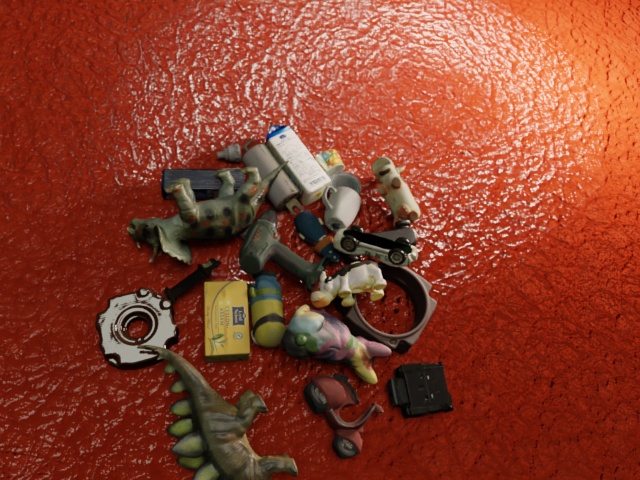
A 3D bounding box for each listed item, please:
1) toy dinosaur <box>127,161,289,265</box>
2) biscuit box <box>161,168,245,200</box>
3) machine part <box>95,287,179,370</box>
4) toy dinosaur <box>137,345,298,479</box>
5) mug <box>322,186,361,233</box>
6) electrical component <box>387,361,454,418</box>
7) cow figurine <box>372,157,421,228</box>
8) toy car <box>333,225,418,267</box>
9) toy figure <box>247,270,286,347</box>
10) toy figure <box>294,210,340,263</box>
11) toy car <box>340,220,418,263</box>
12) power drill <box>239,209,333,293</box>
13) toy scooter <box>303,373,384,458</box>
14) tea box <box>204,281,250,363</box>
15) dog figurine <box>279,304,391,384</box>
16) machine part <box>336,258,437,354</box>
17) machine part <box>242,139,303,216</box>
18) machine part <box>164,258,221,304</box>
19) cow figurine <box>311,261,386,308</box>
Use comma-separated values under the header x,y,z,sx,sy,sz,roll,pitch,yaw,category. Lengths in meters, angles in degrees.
x,y,z,sx,sy,sz,roll,pitch,yaw,category
-0.238,-0.062,1.254,0.405,0.131,0.192,-14,109,-20,toy dinosaur
-0.290,-0.138,1.338,0.203,0.059,0.063,0,65,-12,biscuit box
-0.392,0.189,1.155,0.179,0.056,0.179,4,64,-9,machine part
-0.195,0.381,1.067,0.198,0.105,0.471,-28,74,-22,toy dinosaur
0.046,-0.078,1.340,0.109,0.081,0.107,49,40,-28,mug
0.220,0.336,1.204,0.134,0.058,0.115,-4,63,-14,electrical component
0.199,-0.130,1.408,0.085,0.127,0.195,-29,85,18,cow figurine
0.131,0.016,1.267,0.202,0.056,0.073,16,31,14,toy car
-0.120,0.153,1.208,0.082,0.089,0.180,-2,64,-6,toy figure
-0.002,-0.005,1.330,0.154,0.064,0.058,51,26,10,toy figure
0.142,0.007,1.335,0.202,0.053,0.089,-10,76,8,toy car
-0.077,0.022,1.261,0.207,0.086,0.232,33,33,-1,power drill
0.057,0.357,1.150,0.135,0.075,0.184,-26,74,-22,toy scooter
-0.208,0.180,1.190,0.098,0.068,0.169,-2,63,-12,tea box
0.038,0.229,1.157,0.219,0.191,0.108,24,88,9,dog figurine
0.156,0.153,1.267,0.201,0.087,0.201,35,62,5,machine part
-0.125,-0.159,1.372,0.079,0.079,0.243,-30,73,-23,machine part
-0.289,0.088,1.222,0.139,0.084,0.039,-38,111,-16,machine part
0.056,0.094,1.198,0.167,0.068,0.098,-11,52,-4,cow figurine
